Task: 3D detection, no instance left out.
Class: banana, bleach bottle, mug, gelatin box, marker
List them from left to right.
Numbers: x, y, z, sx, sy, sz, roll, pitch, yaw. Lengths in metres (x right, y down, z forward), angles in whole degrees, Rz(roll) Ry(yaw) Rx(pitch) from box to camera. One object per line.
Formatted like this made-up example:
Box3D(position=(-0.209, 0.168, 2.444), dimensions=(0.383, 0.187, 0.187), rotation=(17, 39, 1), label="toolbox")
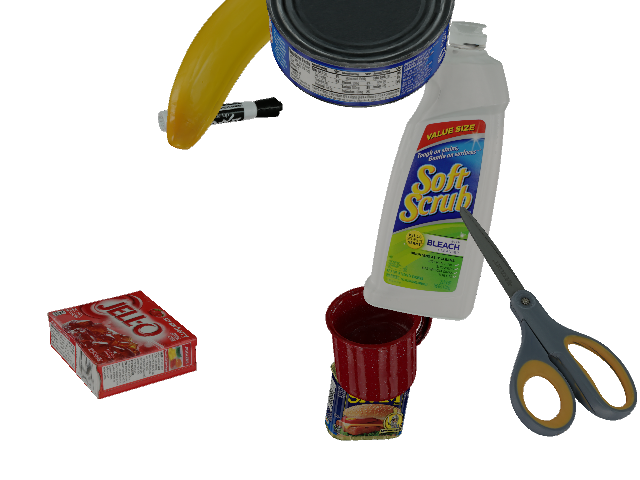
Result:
Box3D(position=(-0.137, 0.069, 0.734), dimensions=(0.073, 0.030, 0.089), rotation=(-13, 27, -31), label="gelatin box")
Box3D(position=(-0.092, -0.119, 0.999), dimensions=(0.120, 0.020, 0.020), rotation=(-11, 5, -25), label="marker")
Box3D(position=(-0.039, -0.132, 0.697), dimensions=(0.037, 0.069, 0.197), rotation=(-9, 24, 49), label="banana")
Box3D(position=(0.063, 0.099, 1.062), dimensions=(0.117, 0.081, 0.093), rotation=(-28, 42, -27), label="mug")
Box3D(position=(0.102, -0.062, 0.920), dimensions=(0.103, 0.251, 0.068), rotation=(10, 18, 12), label="bleach bottle")

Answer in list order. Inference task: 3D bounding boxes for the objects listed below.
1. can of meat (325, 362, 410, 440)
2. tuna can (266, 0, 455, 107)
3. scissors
Box3D(position=(0.059, 0.200, 1.331), dimensions=(0.102, 0.084, 0.057), rotation=(2, 23, -15), label="can of meat")
Box3D(position=(0.018, -0.104, 0.494), dimensions=(0.086, 0.086, 0.034), rotation=(0, -30, 1), label="tuna can")
Box3D(position=(0.140, 0.062, 0.780), dimensions=(0.096, 0.202, 0.016), rotation=(-34, -26, -23), label="scissors")
